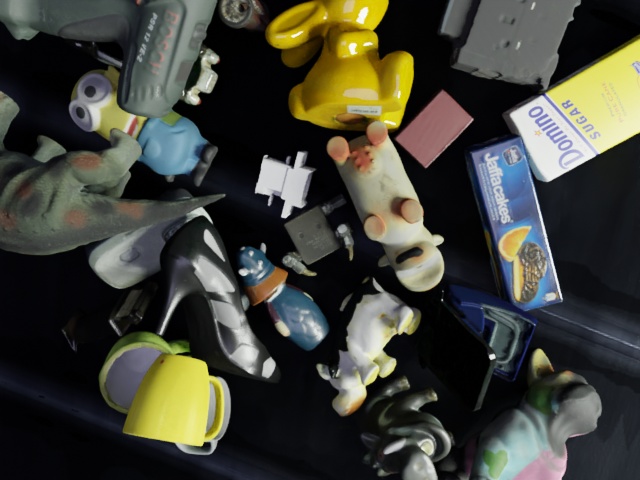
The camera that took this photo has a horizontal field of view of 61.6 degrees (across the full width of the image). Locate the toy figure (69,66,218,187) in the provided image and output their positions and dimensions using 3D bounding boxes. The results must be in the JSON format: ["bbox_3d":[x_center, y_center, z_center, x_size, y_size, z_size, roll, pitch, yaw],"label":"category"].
[{"bbox_3d":[-0.212,-0.132,0.644,0.180,0.089,0.082,29,83,-10],"label":"toy figure"}]

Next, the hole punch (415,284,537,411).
[{"bbox_3d":[0.182,0.118,0.638,0.092,0.116,0.142,-22,134,-24],"label":"hole punch"}]

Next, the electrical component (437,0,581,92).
[{"bbox_3d":[0.201,-0.236,0.591,0.134,0.058,0.114,16,101,2],"label":"electrical component"}]

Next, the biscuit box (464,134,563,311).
[{"bbox_3d":[0.224,-0.020,0.630,0.063,0.059,0.202,-17,100,9],"label":"biscuit box"}]

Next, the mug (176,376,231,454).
[{"bbox_3d":[-0.182,0.235,0.723,0.107,0.081,0.109,-2,111,16],"label":"mug"}]

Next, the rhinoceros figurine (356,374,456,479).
[{"bbox_3d":[0.094,0.226,0.635,0.112,0.190,0.073,-20,96,-10],"label":"rhinoceros figurine"}]

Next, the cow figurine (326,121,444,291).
[{"bbox_3d":[0.082,-0.030,0.625,0.085,0.127,0.195,-26,84,10],"label":"cow figurine"}]

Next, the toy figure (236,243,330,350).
[{"bbox_3d":[-0.054,0.072,0.678,0.058,0.064,0.154,-41,96,19],"label":"toy figure"}]

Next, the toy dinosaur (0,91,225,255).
[{"bbox_3d":[-0.321,-0.046,0.591,0.405,0.131,0.192,16,64,23],"label":"toy dinosaur"}]

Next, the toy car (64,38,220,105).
[{"bbox_3d":[-0.215,-0.230,0.637,0.202,0.056,0.073,27,97,-1],"label":"toy car"}]

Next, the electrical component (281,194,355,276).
[{"bbox_3d":[-0.003,-0.002,0.666,0.102,0.045,0.078,-23,100,10],"label":"electrical component"}]

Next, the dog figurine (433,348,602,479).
[{"bbox_3d":[0.236,0.239,0.649,0.108,0.219,0.191,45,147,-2],"label":"dog figurine"}]

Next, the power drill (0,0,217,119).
[{"bbox_3d":[-0.205,-0.253,0.540,0.207,0.086,0.231,15,109,-3],"label":"power drill"}]

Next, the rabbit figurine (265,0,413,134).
[{"bbox_3d":[0.028,-0.214,0.601,0.163,0.122,0.173,6,88,14],"label":"rabbit figurine"}]

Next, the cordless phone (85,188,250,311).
[{"bbox_3d":[-0.182,0.040,0.670,0.146,0.089,0.184,-32,108,-9],"label":"cordless phone"}]

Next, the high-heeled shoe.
[{"bbox_3d":[-0.108,0.082,0.663,0.086,0.248,0.145,3,64,34],"label":"high-heeled shoe"}]

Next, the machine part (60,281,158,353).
[{"bbox_3d":[-0.276,0.101,0.707,0.139,0.084,0.039,-24,125,19],"label":"machine part"}]

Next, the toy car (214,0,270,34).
[{"bbox_3d":[-0.138,-0.291,0.598,0.202,0.089,0.053,30,107,1],"label":"toy car"}]

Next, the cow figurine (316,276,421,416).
[{"bbox_3d":[0.046,0.133,0.674,0.098,0.068,0.167,36,102,28],"label":"cow figurine"}]
